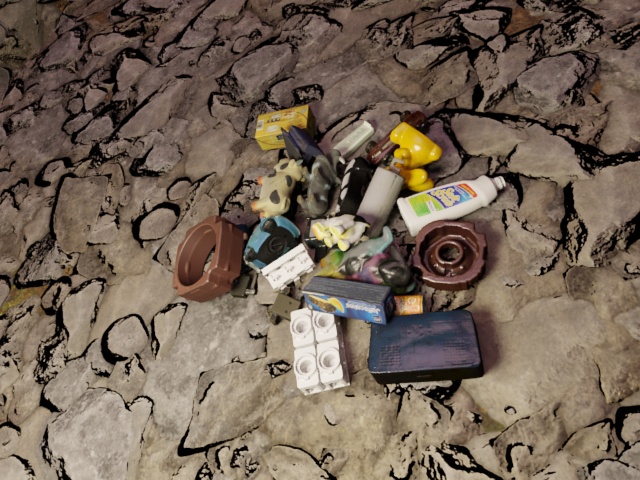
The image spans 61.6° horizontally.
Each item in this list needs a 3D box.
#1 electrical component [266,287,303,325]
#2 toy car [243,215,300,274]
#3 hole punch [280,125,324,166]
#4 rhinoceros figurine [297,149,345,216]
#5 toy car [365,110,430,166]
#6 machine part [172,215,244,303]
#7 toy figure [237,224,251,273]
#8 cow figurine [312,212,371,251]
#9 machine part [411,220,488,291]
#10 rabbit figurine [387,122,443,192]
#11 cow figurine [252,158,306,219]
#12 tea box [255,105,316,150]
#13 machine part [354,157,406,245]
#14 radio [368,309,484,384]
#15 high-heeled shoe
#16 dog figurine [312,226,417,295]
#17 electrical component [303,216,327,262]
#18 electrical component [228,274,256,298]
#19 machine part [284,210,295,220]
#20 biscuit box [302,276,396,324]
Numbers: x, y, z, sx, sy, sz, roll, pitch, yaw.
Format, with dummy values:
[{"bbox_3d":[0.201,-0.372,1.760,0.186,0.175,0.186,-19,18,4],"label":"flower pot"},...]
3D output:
[{"bbox_3d":[-0.089,0.163,1.323,0.078,0.045,0.102,18,67,0],"label":"electrical component"},{"bbox_3d":[-0.137,0.004,1.417,0.161,0.109,0.103,-52,31,2],"label":"toy car"},{"bbox_3d":[-0.045,-0.266,1.541,0.092,0.115,0.142,-26,53,-5],"label":"hole punch"},{"bbox_3d":[0.010,-0.159,1.450,0.073,0.112,0.190,-3,67,55],"label":"rhinoceros figurine"},{"bbox_3d":[0.211,-0.284,1.482,0.202,0.053,0.089,-40,56,-7],"label":"toy car"},{"bbox_3d":[-0.292,0.052,1.410,0.201,0.087,0.201,-25,54,37],"label":"machine part"},{"bbox_3d":[-0.215,0.029,1.448,0.058,0.064,0.154,0,57,-5],"label":"toy figure"},{"bbox_3d":[0.047,-0.032,1.293,0.098,0.068,0.167,-32,20,-20],"label":"cow figurine"},{"bbox_3d":[0.299,0.036,1.235,0.179,0.056,0.179,-10,57,16],"label":"machine part"},{"bbox_3d":[0.230,-0.189,1.393,0.173,0.121,0.162,-46,62,7],"label":"rabbit figurine"},{"bbox_3d":[-0.103,-0.149,1.463,0.127,0.085,0.195,-7,48,19],"label":"cow figurine"},{"bbox_3d":[-0.105,-0.341,1.637,0.170,0.068,0.098,-5,58,18],"label":"tea box"},{"bbox_3d":[0.143,-0.090,1.330,0.079,0.079,0.243,27,97,33],"label":"machine part"},{"bbox_3d":[0.220,0.225,1.136,0.230,0.073,0.131,-8,55,16],"label":"radio"},{"bbox_3d":[0.069,-0.107,1.426,0.248,0.086,0.145,-62,25,-3],"label":"high-heeled shoe"},{"bbox_3d":[0.096,0.077,1.264,0.219,0.108,0.192,-27,55,10],"label":"dog figurine"},{"bbox_3d":[-0.003,-0.004,1.391,0.075,0.047,0.119,-4,56,21],"label":"electrical component"},{"bbox_3d":[-0.205,0.120,1.409,0.094,0.021,0.063,3,60,25],"label":"electrical component"},{"bbox_3d":[-0.120,-0.100,1.509,0.084,0.039,0.139,-25,51,-5],"label":"machine part"},{"bbox_3d":[0.064,0.131,1.193,0.203,0.059,0.063,6,38,31],"label":"biscuit box"}]
